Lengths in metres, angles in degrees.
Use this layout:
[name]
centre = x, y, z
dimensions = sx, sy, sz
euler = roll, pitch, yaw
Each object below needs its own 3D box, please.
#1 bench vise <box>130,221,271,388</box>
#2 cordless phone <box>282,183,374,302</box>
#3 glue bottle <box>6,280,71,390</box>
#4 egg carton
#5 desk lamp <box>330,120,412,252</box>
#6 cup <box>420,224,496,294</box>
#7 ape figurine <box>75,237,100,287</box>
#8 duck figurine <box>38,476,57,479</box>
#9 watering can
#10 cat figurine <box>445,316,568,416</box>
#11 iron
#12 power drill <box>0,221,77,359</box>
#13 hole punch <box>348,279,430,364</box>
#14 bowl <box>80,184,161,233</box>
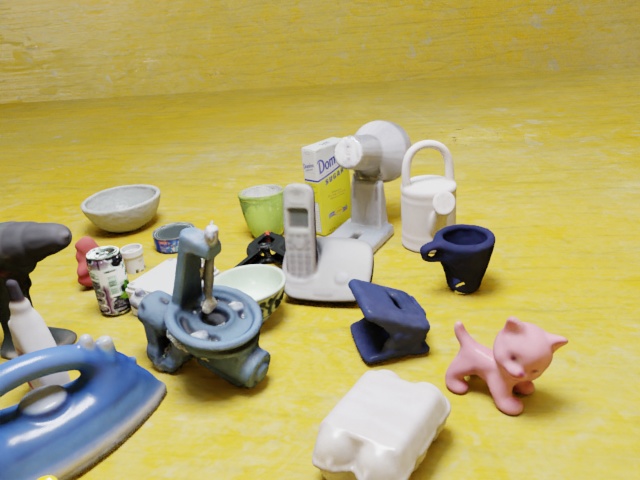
[bench vise]
centre = -0.170, 0.080, 0.722
dimensions = 0.207, 0.220, 0.121
euler = 1, 26, 13
[cordless phone]
centre = 0.008, 0.003, 0.890
dimensions = 0.147, 0.185, 0.094
euler = 1, 26, 14
[glue bottle]
centre = -0.361, 0.126, 0.719
dimensions = 0.077, 0.173, 0.037
euler = 15, 32, 37
[egg carton]
centre = 0.065, 0.199, 0.596
dimensions = 0.107, 0.069, 0.151
euler = 11, 30, 31
[desk lamp]
centre = 0.089, -0.106, 1.074
dimensions = 0.117, 0.214, 0.204
euler = 8, 28, 27
[cup]
centre = 0.211, 0.036, 0.884
dimensions = 0.118, 0.095, 0.091
euler = -12, 26, -12
[ape figurine]
centre = -0.406, 0.036, 1.017
dimensions = 0.076, 0.092, 0.078
euler = 2, 26, 16
[duck figurine]
centre = -0.245, 0.260, 0.510
dimensions = 0.077, 0.086, 0.104
euler = -12, 26, -13
[watering can]
centre = 0.197, -0.080, 1.019
dimensions = 0.101, 0.194, 0.172
euler = -18, 27, -24
[cat figurine]
centre = 0.210, 0.129, 0.657
dimensions = 0.127, 0.118, 0.067
euler = 14, 31, 36
[iron]
centre = -0.299, 0.176, 0.635
dimensions = 0.259, 0.141, 0.118
euler = -26, 32, -37
[power drill]
centre = -0.425, 0.067, 0.815
dimensions = 0.229, 0.209, 0.076
euler = 3, 26, 18
[hole punch]
centre = 0.093, 0.100, 0.777
dimensions = 0.101, 0.091, 0.108
euler = -10, 25, -9
[bowl]
centre = -0.426, -0.061, 1.250
dimensions = 0.167, 0.075, 0.167
euler = -4, 25, 2
